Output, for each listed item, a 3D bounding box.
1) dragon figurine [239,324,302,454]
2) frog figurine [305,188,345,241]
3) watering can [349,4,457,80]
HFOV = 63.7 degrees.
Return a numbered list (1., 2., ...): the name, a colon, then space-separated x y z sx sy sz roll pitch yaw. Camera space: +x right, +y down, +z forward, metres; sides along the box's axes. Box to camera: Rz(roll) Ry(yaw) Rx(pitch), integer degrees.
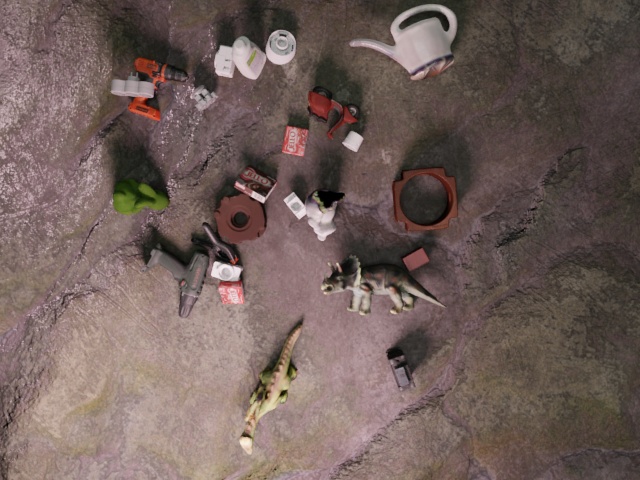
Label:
1. dragon figurine: -0.158 0.471 1.624 0.122 0.243 0.409 21 94 5
2. frog figurine: 0.005 -0.084 1.675 0.123 0.155 0.140 21 47 4
3. watering can: 0.288 -0.618 1.657 0.347 0.104 0.224 -23 92 1
